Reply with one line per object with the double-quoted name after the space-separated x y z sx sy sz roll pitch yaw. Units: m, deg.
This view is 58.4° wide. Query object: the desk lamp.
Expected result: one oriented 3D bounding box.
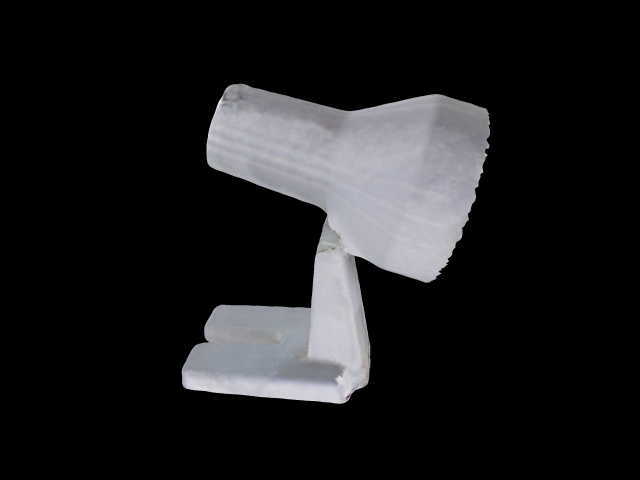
0.004 0.001 0.400 0.203 0.214 0.118 2 24 5 "desk lamp"
